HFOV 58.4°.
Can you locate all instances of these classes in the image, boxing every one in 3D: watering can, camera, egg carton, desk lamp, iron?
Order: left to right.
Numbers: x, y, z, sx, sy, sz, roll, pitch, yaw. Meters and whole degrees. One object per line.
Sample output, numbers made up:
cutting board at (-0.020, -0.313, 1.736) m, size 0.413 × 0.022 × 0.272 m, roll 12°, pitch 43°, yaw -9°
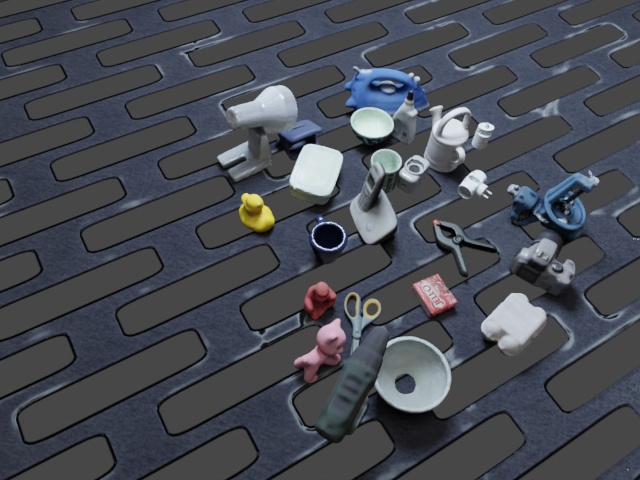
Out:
desk lamp at (-0.164, -0.284, 1.492) m, size 0.203 × 0.213 × 0.117 m, roll -31°, pitch 64°, yaw -22°
iron at (0.204, -0.444, 1.670) m, size 0.258 × 0.141 × 0.118 m, roll 1°, pitch 57°, yaw -4°
watering can at (0.343, -0.286, 1.544) m, size 0.101 × 0.194 × 0.172 m, roll -36°, pitch 66°, yaw -24°
egg carton at (0.444, 0.194, 1.310) m, size 0.150 × 0.069 × 0.107 m, roll -38°, pitch 67°, yaw -25°
camera at (0.561, 0.041, 1.401) m, size 0.143 × 0.101 × 0.137 m, roll 31°, pitch 60°, yaw 15°

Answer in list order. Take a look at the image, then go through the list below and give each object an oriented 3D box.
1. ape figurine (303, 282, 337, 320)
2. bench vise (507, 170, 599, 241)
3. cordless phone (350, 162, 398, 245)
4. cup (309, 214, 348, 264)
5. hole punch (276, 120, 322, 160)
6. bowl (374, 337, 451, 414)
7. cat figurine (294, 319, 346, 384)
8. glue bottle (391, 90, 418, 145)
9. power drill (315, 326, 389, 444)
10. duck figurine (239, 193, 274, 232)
ape figurine at (0.000, 0.128, 1.306) m, size 0.078 × 0.092 × 0.076 m, roll -4°, pitch 57°, yaw -6°
bench vise at (0.577, -0.094, 1.420) m, size 0.207 × 0.220 × 0.121 m, roll 9°, pitch 56°, yaw 2°
cordless phone at (0.140, -0.089, 1.404) m, size 0.094 × 0.185 × 0.147 m, roll -17°, pitch 59°, yaw -15°
cup at (0.013, 0.005, 1.386) m, size 0.092 × 0.095 × 0.117 m, roll -17°, pitch 59°, yaw -14°
hole punch at (-0.059, -0.289, 1.577) m, size 0.109 × 0.091 × 0.101 m, roll -24°, pitch 62°, yaw -19°
bowl at (0.189, 0.296, 1.220) m, size 0.167 × 0.075 × 0.167 m, roll 2°, pitch 56°, yaw -3°
cat figurine at (0.007, 0.232, 1.222) m, size 0.128 × 0.118 × 0.067 m, roll -36°, pitch 65°, yaw -24°
glue bottle at (0.239, -0.346, 1.589) m, size 0.078 × 0.173 × 0.037 m, roll 41°, pitch 63°, yaw 21°
power drill at (0.063, 0.299, 1.128) m, size 0.075 × 0.208 × 0.230 m, roll 25°, pitch 58°, yaw 13°
duck figurine at (-0.159, -0.075, 1.431) m, size 0.104 × 0.086 × 0.078 m, roll 40°, pitch 63°, yaw 20°
